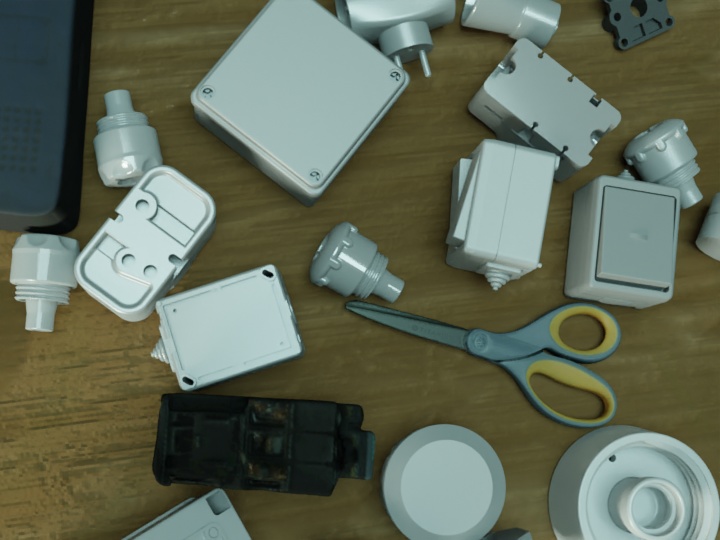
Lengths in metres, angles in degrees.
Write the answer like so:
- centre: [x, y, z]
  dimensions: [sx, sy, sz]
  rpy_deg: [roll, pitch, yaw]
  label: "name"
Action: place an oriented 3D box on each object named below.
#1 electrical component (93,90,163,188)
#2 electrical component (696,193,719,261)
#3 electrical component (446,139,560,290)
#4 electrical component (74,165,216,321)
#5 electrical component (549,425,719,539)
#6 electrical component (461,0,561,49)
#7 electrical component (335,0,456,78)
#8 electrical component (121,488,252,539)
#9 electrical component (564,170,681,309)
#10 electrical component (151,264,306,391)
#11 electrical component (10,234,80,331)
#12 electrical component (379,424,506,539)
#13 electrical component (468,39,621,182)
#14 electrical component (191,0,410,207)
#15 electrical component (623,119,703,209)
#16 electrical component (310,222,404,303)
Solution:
- centre: [-0.158, -0.089, 0.724]
  dimensions: [0.043, 0.043, 0.062]
  rpy_deg: [-11, 82, -9]
  label: "electrical component"
- centre: [0.304, 0.005, 0.768]
  dimensions: [0.138, 0.052, 0.073]
  rpy_deg: [25, 79, -4]
  label: "electrical component"
- centre: [0.092, -0.035, 0.740]
  dimensions: [0.061, 0.061, 0.096]
  rpy_deg: [12, 80, -6]
  label: "electrical component"
- centre: [-0.139, -0.016, 0.707]
  dimensions: [0.054, 0.059, 0.095]
  rpy_deg: [36, 79, -1]
  label: "electrical component"
- centre: [0.188, 0.159, 0.725]
  dimensions: [0.108, 0.060, 0.108]
  rpy_deg: [1, 82, -8]
  label: "electrical component"
- centre: [0.111, -0.186, 0.777]
  dimensions: [0.065, 0.044, 0.044]
  rpy_deg: [19, 79, -9]
  label: "electrical component"
- centre: [0.029, -0.172, 0.762]
  dimensions: [0.077, 0.043, 0.079]
  rpy_deg: [-14, 84, -10]
  label: "electrical component"
- centre: [-0.110, 0.208, 0.658]
  dimensions: [0.109, 0.056, 0.108]
  rpy_deg: [-27, 85, -40]
  label: "electrical component"
- centre: [0.185, -0.026, 0.752]
  dimensions: [0.062, 0.061, 0.096]
  rpy_deg: [9, 80, -6]
  label: "electrical component"
- centre: [-0.090, 0.041, 0.708]
  dimensions: [0.096, 0.061, 0.061]
  rpy_deg: [-18, 84, -2]
  label: "electrical component"
- centre: [-0.207, 0.009, 0.703]
  dimensions: [0.043, 0.043, 0.062]
  rpy_deg: [4, 82, -7]
  label: "electrical component"
- centre: [0.052, 0.143, 0.714]
  dimensions: [0.080, 0.051, 0.080]
  rpy_deg: [1, 81, -8]
  label: "electrical component"
- centre: [0.128, -0.110, 0.760]
  dimensions: [0.089, 0.055, 0.050]
  rpy_deg: [38, 79, -1]
  label: "electrical component"
- centre: [-0.041, -0.119, 0.738]
  dimensions: [0.109, 0.056, 0.108]
  rpy_deg: [38, 79, -1]
  label: "electrical component"
- centre: [0.223, -0.074, 0.774]
  dimensions: [0.048, 0.048, 0.062]
  rpy_deg: [-33, 94, -11]
  label: "electrical component"
- centre: [0.000, 0.000, 0.733]
  dimensions: [0.062, 0.048, 0.048]
  rpy_deg: [31, 79, -9]
  label: "electrical component"
